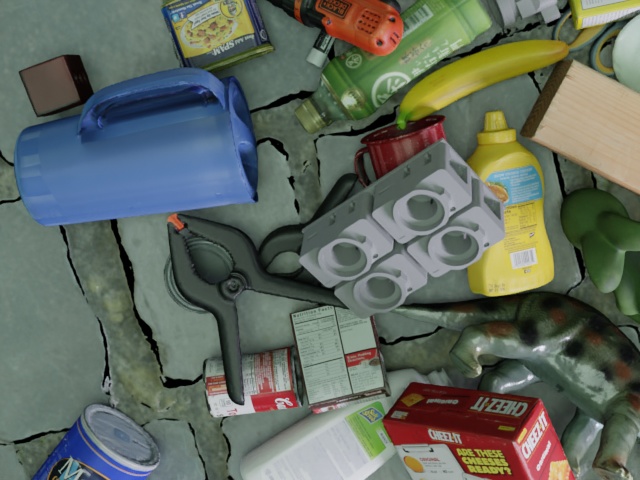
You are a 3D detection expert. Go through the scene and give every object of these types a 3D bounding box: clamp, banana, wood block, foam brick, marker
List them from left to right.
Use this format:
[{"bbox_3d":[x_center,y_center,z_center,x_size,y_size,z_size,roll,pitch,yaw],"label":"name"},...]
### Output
[{"bbox_3d":[-0.277,-0.164,1.131,0.051,0.078,0.053,-20,100,3],"label":"foam brick"},{"bbox_3d":[-0.095,0.060,1.137,0.210,0.036,0.164,41,83,0],"label":"clamp"},{"bbox_3d":[-0.008,0.001,1.167,0.171,0.039,0.120,-18,98,5],"label":"clamp"},{"bbox_3d":[0.021,-0.242,1.136,0.020,0.020,0.121,27,100,-3],"label":"marker"},{"bbox_3d":[0.161,-0.167,1.121,0.198,0.070,0.037,-26,129,-2],"label":"banana"},{"bbox_3d":[0.325,-0.101,1.112,0.206,0.090,0.091,27,98,-2],"label":"wood block"}]

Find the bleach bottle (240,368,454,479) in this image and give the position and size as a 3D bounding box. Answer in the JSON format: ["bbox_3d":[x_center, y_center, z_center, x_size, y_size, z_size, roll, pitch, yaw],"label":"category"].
[{"bbox_3d":[0.040,0.225,1.192,0.251,0.068,0.102,-31,100,4],"label":"bleach bottle"}]

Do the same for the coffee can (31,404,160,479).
[{"bbox_3d":[-0.260,0.269,1.189,0.103,0.103,0.140,38,99,-4],"label":"coffee can"}]

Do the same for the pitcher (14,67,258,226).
[{"bbox_3d":[-0.191,-0.092,1.111,0.243,0.145,0.149,-10,99,7],"label":"pitcher"}]

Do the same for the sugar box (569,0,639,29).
[{"bbox_3d":[0.340,-0.280,1.085,0.176,0.048,0.093,-9,81,7],"label":"sugar box"}]

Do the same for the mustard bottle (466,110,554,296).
[{"bbox_3d":[0.195,-0.042,1.136,0.096,0.058,0.191,-11,99,-24],"label":"mustard bottle"}]

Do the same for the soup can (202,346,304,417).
[{"bbox_3d":[-0.073,0.157,1.181,0.102,0.068,0.068,-8,99,4],"label":"soup can"}]

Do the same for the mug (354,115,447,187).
[{"bbox_3d":[0.088,-0.078,1.132,0.117,0.093,0.081,-8,106,34],"label":"mug"}]

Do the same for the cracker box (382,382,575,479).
[{"bbox_3d":[0.182,0.253,1.117,0.164,0.072,0.213,1,127,42],"label":"cracker box"}]

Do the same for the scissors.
[{"bbox_3d":[0.340,-0.251,1.124,0.202,0.016,0.096,-34,98,7],"label":"scissors"}]

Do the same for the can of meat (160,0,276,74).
[{"bbox_3d":[-0.109,-0.224,1.125,0.102,0.057,0.084,-19,96,5],"label":"can of meat"}]

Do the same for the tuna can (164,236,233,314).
[{"bbox_3d":[-0.128,0.037,1.180,0.086,0.033,0.086,0,99,2],"label":"tuna can"}]

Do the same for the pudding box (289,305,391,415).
[{"bbox_3d":[0.021,0.124,1.164,0.090,0.039,0.113,-14,65,5],"label":"pudding box"}]

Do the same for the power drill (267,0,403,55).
[{"bbox_3d":[0.037,-0.298,1.089,0.185,0.057,0.188,31,94,25],"label":"power drill"}]
